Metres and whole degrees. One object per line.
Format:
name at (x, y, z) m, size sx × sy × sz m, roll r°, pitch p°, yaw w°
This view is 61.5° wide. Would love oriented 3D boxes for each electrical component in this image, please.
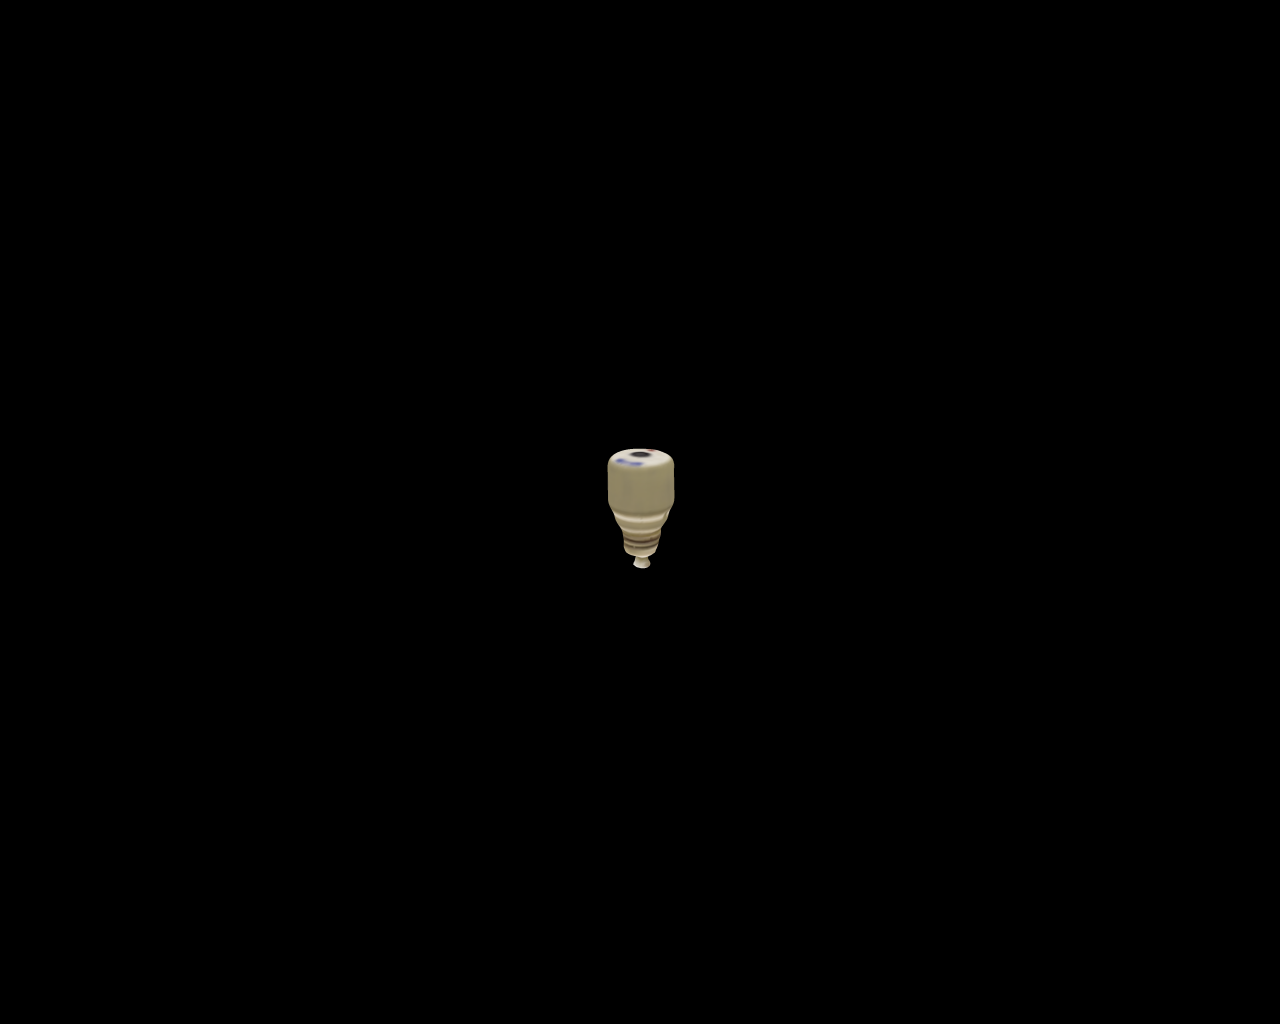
electrical component at (0.001, -0.003, 0.650) m, size 0.040 × 0.078 × 0.040 m, roll 0°, pitch 20°, yaw 0°
